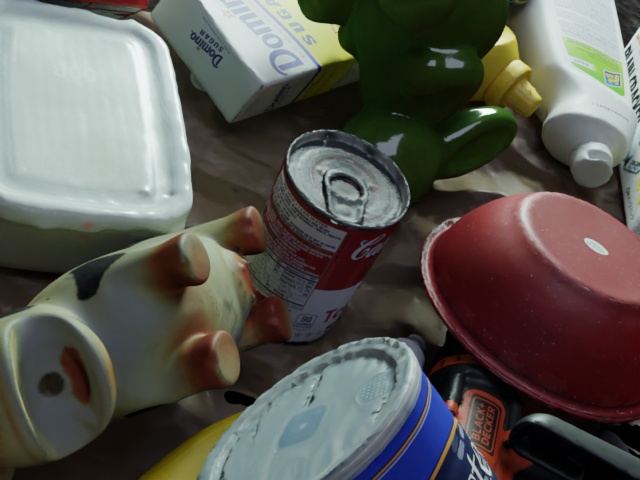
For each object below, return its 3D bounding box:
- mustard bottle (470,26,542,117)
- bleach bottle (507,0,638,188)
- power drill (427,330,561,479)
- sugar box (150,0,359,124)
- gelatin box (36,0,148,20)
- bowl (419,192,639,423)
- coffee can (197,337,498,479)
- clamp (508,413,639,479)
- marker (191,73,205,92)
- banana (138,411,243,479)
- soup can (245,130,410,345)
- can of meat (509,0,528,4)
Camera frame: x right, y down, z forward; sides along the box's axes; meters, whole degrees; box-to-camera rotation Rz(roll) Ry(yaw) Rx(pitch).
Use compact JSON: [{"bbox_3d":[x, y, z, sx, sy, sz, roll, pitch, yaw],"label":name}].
[{"bbox_3d":[0.092,-0.161,0.815,0.192,0.058,0.096,44,39,15],"label":"mustard bottle"},{"bbox_3d":[0.195,-0.141,0.851,0.102,0.068,0.250,17,45,-14],"label":"bleach bottle"},{"bbox_3d":[0.138,0.123,0.569,0.187,0.057,0.184,26,42,-1],"label":"power drill"},{"bbox_3d":[-0.021,-0.144,0.726,0.093,0.048,0.175,53,39,8],"label":"sugar box"},{"bbox_3d":[-0.153,-0.155,0.656,0.073,0.089,0.030,0,93,-29],"label":"gelatin box"},{"bbox_3d":[0.139,0.023,0.597,0.162,0.055,0.162,19,35,-14],"label":"bowl"},{"bbox_3d":[0.031,0.125,0.431,0.140,0.103,0.102,55,40,-16],"label":"coffee can"},{"bbox_3d":[0.194,0.144,0.505,0.209,0.036,0.165,-3,50,-29],"label":"clamp"},{"bbox_3d":[-0.063,-0.143,0.740,0.020,0.020,0.121,25,42,-6],"label":"marker"},{"bbox_3d":[-0.055,0.124,0.468,0.070,0.037,0.197,22,36,12],"label":"banana"},{"bbox_3d":[-0.004,0.001,0.572,0.068,0.102,0.068,15,44,-15],"label":"soup can"},{"bbox_3d":[0.142,-0.239,0.868,0.084,0.057,0.102,14,68,42],"label":"can of meat"}]
